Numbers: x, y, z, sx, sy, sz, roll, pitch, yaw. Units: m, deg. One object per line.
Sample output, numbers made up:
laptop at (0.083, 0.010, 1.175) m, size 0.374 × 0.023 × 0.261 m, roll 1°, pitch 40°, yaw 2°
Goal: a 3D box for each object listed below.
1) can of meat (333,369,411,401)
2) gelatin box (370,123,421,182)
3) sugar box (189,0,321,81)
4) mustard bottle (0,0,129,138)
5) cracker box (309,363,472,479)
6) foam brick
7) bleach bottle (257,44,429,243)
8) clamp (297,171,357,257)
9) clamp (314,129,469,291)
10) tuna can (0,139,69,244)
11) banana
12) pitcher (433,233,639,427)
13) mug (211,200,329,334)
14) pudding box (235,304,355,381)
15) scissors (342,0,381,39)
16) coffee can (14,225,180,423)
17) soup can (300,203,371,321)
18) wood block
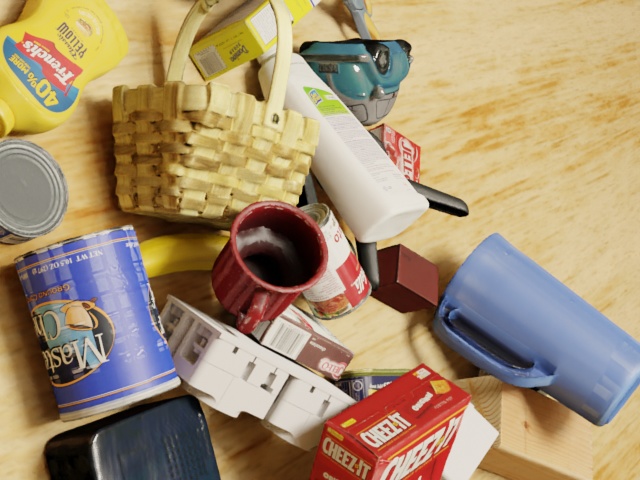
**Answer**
can of meat at (0.061, 0.185, 1.163) m, size 0.101 × 0.058 × 0.084 m, roll 7°, pitch 74°, yaw -46°
gelatin box at (0.091, -0.089, 1.314) m, size 0.073 × 0.030 × 0.089 m, roll 28°, pitch 57°, yaw -40°
sugar box at (-0.059, -0.241, 1.151) m, size 0.048 × 0.094 × 0.176 m, roll 59°, pitch 43°, yaw -17°
mustard bottle at (-0.249, -0.148, 0.931) m, size 0.096 × 0.058 × 0.191 m, roll 53°, pitch 44°, yaw -24°
cracker box at (0.054, 0.246, 1.032) m, size 0.163 × 0.072 × 0.214 m, roll -22°, pitch 135°, yaw -49°
foam brick at (0.096, 0.046, 1.256) m, size 0.078 × 0.051 × 0.053 m, roll 31°, pitch 54°, yaw -38°
bleach bottle at (0.011, -0.116, 1.164) m, size 0.251 × 0.068 × 0.102 m, roll 56°, pitch 28°, yaw 14°
clamp at (-0.008, 0.001, 1.142) m, size 0.171 × 0.039 × 0.120 m, roll 34°, pitch 87°, yaw -40°
clamp at (0.065, -0.065, 1.223) m, size 0.164 × 0.036 × 0.210 m, roll -30°, pitch 83°, yaw -25°
tuna can at (-0.257, -0.040, 0.901) m, size 0.086 × 0.034 × 0.086 m, roll 20°, pitch 62°, yaw -43°
banana at (-0.110, 0.018, 1.025) m, size 0.197 × 0.070 × 0.037 m, roll 5°, pitch 110°, yaw -34°
pitcher at (0.260, 0.115, 1.266) m, size 0.149 × 0.243 × 0.145 m, roll -53°, pitch 159°, yaw -1°
mug at (-0.052, 0.033, 0.965) m, size 0.093 × 0.082 × 0.117 m, roll 21°, pitch 55°, yaw -13°
pudding box at (-0.031, 0.089, 1.068) m, size 0.113 × 0.090 × 0.039 m, roll 34°, pitch 92°, yaw -38°
scissors at (0.035, -0.302, 1.290) m, size 0.201 × 0.016 × 0.096 m, roll 52°, pitch 28°, yaw -54°
coffee can at (-0.185, 0.069, 0.890) m, size 0.102 × 0.103 × 0.140 m, roll -15°, pitch 88°, yaw -50°
soup can at (0.001, 0.022, 1.087) m, size 0.102 × 0.069 × 0.068 m, roll 61°, pitch 41°, yaw -26°
wood block at (0.248, 0.242, 1.327) m, size 0.205 × 0.090 × 0.091 m, roll 28°, pitch 58°, yaw -40°
